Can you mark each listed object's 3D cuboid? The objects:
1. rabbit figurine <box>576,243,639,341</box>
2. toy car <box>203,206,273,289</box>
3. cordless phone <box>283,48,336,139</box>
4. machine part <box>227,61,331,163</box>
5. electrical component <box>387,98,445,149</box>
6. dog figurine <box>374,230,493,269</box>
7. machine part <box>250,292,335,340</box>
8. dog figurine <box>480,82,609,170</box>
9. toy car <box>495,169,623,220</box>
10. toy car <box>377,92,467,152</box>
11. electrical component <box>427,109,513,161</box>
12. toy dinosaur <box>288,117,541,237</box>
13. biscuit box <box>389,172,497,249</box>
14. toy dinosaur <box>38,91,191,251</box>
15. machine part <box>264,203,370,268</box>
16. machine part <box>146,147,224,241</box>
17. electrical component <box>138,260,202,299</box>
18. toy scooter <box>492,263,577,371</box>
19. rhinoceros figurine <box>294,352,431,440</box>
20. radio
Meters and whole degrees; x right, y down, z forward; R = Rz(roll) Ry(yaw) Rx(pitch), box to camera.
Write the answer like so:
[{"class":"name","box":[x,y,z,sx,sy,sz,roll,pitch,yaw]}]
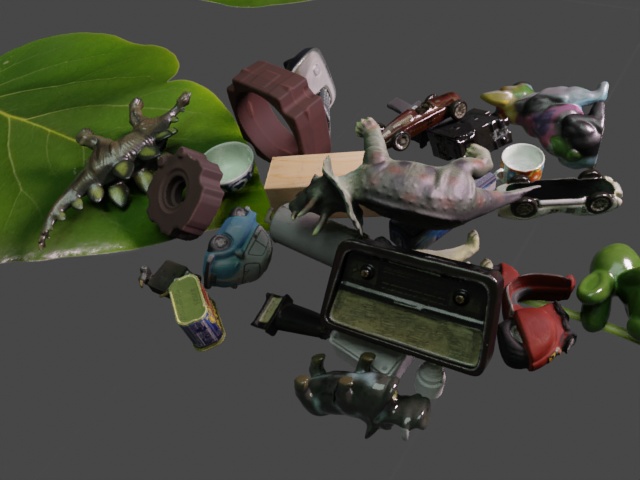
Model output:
[{"class":"rabbit figurine","box":[0.444,0.076,0.760,0.159,0.121,0.170,-27,32,1]},{"class":"toy car","box":[-0.136,0.023,0.945,0.103,0.109,0.162,24,46,3]},{"class":"cordless phone","box":[-0.017,-0.299,1.133,0.089,0.146,0.184,-16,48,12]},{"class":"machine part","box":[-0.078,-0.240,1.065,0.201,0.201,0.087,30,61,32]},{"class":"electrical component","box":[0.189,-0.245,1.102,0.075,0.047,0.119,-41,53,-20]},{"class":"dog figurine","box":[0.148,0.073,0.795,0.191,0.121,0.172,-6,35,0]},{"class":"machine part","box":[-0.039,0.127,0.868,0.139,0.039,0.084,9,46,23]},{"class":"dog figurine","box":[0.404,-0.220,0.995,0.219,0.108,0.191,8,57,25]},{"class":"toy car","box":[0.400,-0.073,0.908,0.202,0.056,0.073,-3,45,10]},{"class":"toy car","box":[0.180,-0.225,1.005,0.202,0.053,0.089,-28,36,-16]},{"class":"electrical component","box":[0.273,-0.196,1.011,0.115,0.058,0.134,-26,27,-12]},{"class":"toy dinosaur","box":[0.150,-0.072,0.825,0.405,0.131,0.192,9,52,5]},{"class":"biscuit box","box":[0.213,-0.054,0.935,0.203,0.059,0.063,-34,54,-15]},{"class":"toy dinosaur","box":[-0.442,-0.168,1.167,0.199,0.105,0.471,33,70,29]},{"class":"machine part","box":[-0.002,-0.003,0.937,0.244,0.079,0.079,22,60,28]},{"class":"machine part","box":[-0.264,-0.089,1.034,0.179,0.056,0.179,-7,77,35]},{"class":"electrical component","box":[-0.275,0.072,0.965,0.102,0.045,0.078,23,62,28]},{"class":"toy scooter","box":[0.315,0.101,0.777,0.135,0.075,0.184,-9,45,6]},{"class":"rhinoceros figurine","box":[0.053,0.216,0.728,0.191,0.112,0.073,-1,22,30]},{"class":"radio","box":[0.124,0.081,0.725,0.230,0.073,0.131,14,97,23]}]
